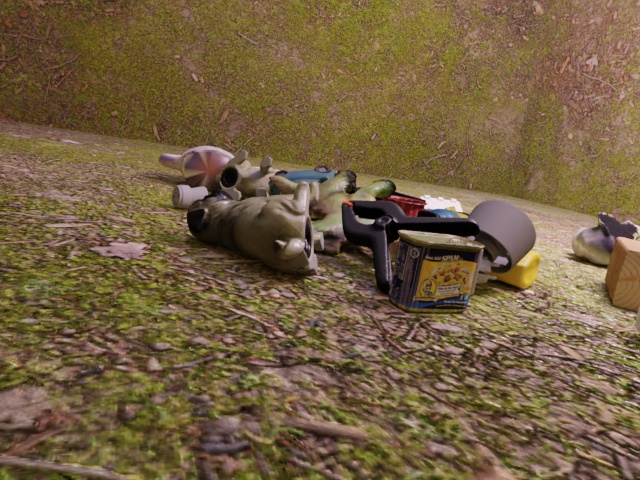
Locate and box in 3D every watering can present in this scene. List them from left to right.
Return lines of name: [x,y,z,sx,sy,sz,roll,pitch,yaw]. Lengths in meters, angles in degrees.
watering can: [-0.246,-0.188,1.360,0.347,0.103,0.226,6,12,-17]

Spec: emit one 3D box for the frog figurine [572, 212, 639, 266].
frog figurine: [0.641,0.017,1.191,0.137,0.125,0.156,-1,-23,-16]

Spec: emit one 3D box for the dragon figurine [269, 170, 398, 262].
dragon figurine: [0.003,-0.045,0.887,0.412,0.120,0.245,16,21,32]
